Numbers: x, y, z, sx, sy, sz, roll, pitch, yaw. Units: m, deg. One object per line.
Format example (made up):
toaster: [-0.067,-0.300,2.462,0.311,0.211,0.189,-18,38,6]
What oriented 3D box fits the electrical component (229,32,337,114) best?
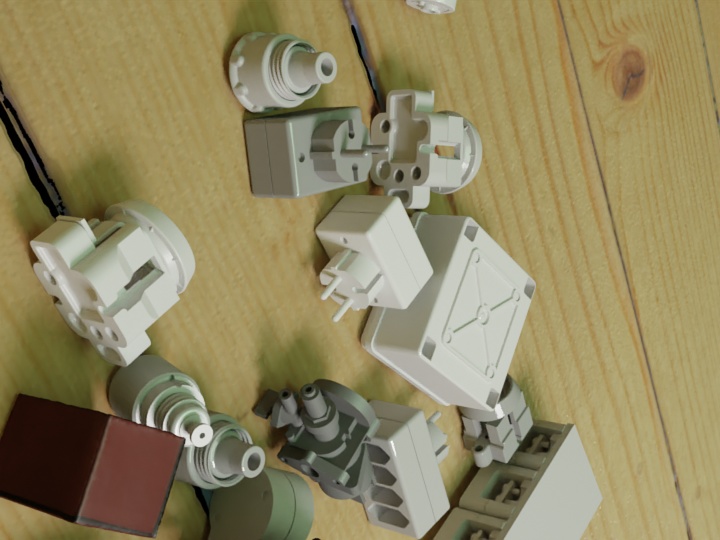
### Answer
electrical component: [-0.042,-0.115,0.623,0.048,0.062,0.048,-6,98,-48]

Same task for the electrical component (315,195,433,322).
electrical component: [0.000,0.000,0.694,0.076,0.047,0.065,-51,129,-33]

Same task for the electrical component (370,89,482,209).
electrical component: [0.046,-0.081,0.731,0.057,0.058,0.078,-3,96,-46]

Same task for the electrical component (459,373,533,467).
electrical component: [0.102,0.109,0.826,0.066,0.048,0.055,-48,135,-34]

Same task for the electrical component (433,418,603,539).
electrical component: [0.120,0.198,0.842,0.150,0.062,0.089,-49,128,-34]

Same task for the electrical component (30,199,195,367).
electrical component: [-0.122,0.000,0.547,0.057,0.058,0.078,-45,126,-33]

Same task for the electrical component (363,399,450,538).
electrical component: [0.036,0.127,0.749,0.076,0.047,0.083,-36,120,-40]

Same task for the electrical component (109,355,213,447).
electrical component: [-0.102,0.073,0.567,0.040,0.078,0.040,-13,112,-34]

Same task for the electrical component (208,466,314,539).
electrical component: [-0.079,0.179,0.619,0.074,0.052,0.138,25,75,-47]

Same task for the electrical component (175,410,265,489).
electrical component: [-0.080,0.101,0.601,0.043,0.062,0.043,-7,99,-48]

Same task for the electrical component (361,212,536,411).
electrical component: [0.066,0.031,0.766,0.109,0.056,0.108,39,65,-44]

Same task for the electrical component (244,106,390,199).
electrical component: [-0.018,-0.071,0.643,0.066,0.077,0.047,-19,108,-46]

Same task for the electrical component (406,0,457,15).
electrical component: [0.054,-0.210,0.739,0.044,0.044,0.065,10,91,-49]
